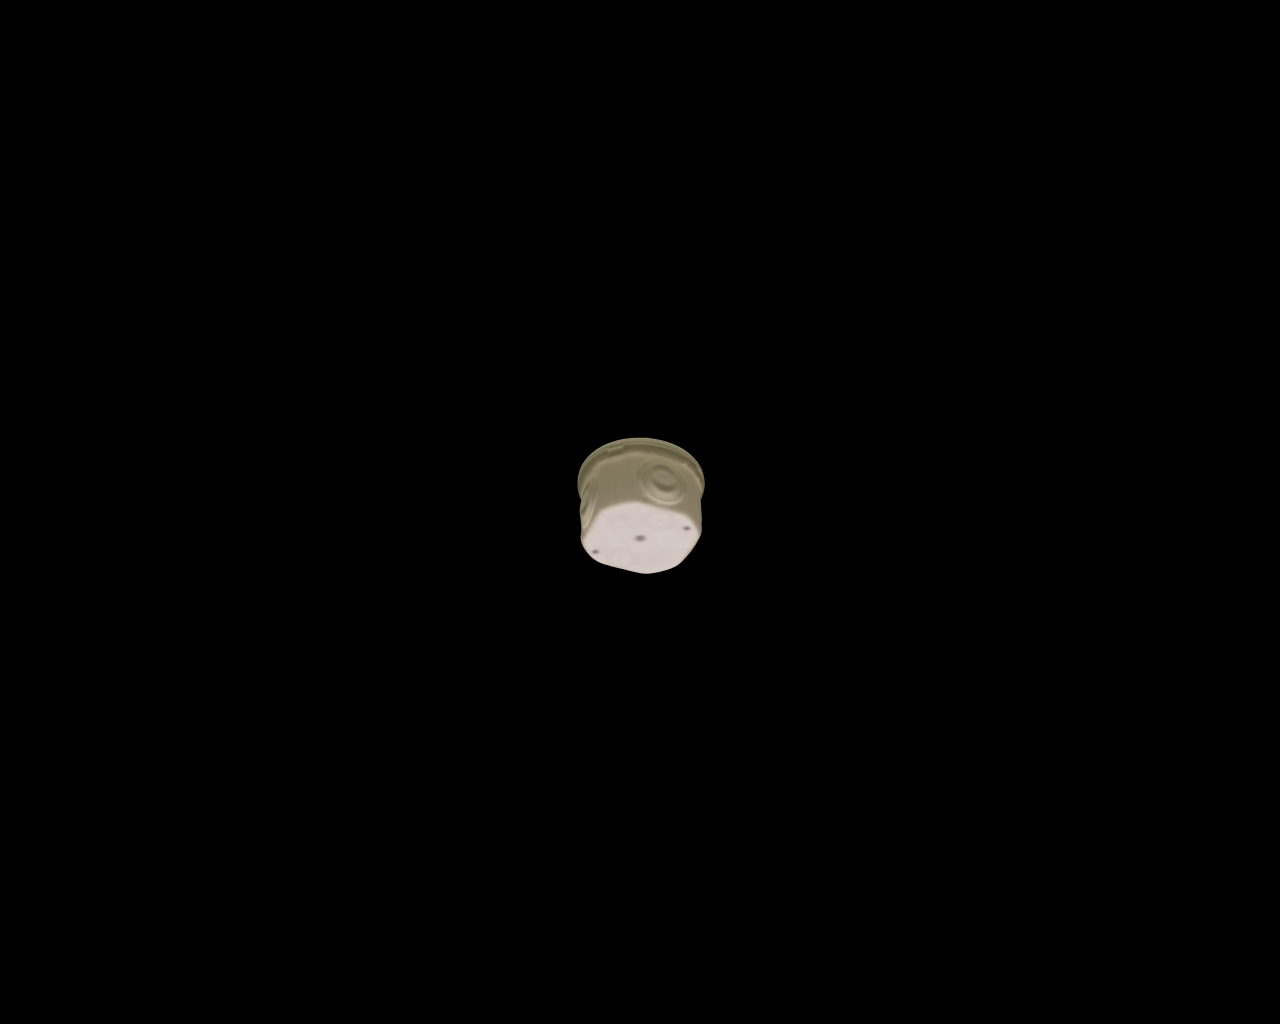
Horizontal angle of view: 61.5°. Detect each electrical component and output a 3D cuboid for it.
[{"bbox_3d":[0.001,-0.003,0.650,0.080,0.051,0.080,0,-40,0],"label":"electrical component"}]
